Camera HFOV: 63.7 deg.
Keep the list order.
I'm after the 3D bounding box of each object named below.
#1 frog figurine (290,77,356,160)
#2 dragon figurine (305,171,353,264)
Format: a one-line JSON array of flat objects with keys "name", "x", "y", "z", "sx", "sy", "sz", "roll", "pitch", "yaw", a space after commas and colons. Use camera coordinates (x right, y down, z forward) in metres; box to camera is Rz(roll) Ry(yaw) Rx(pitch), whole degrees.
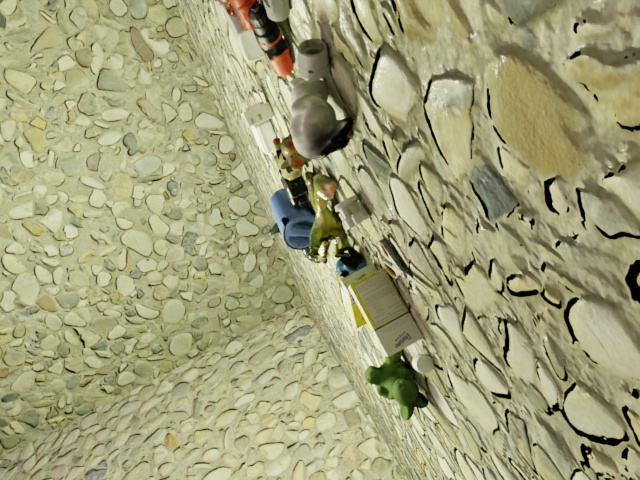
[{"name": "frog figurine", "x": -0.020, "y": -0.231, "z": 0.943, "sx": 0.161, "sy": 0.122, "sz": 0.137, "roll": 50, "pitch": -173, "yaw": 13}, {"name": "dragon figurine", "x": 0.004, "y": -0.071, "z": 1.411, "sx": 0.406, "sy": 0.122, "sz": 0.245, "roll": 121, "pitch": 140, "yaw": -77}]
